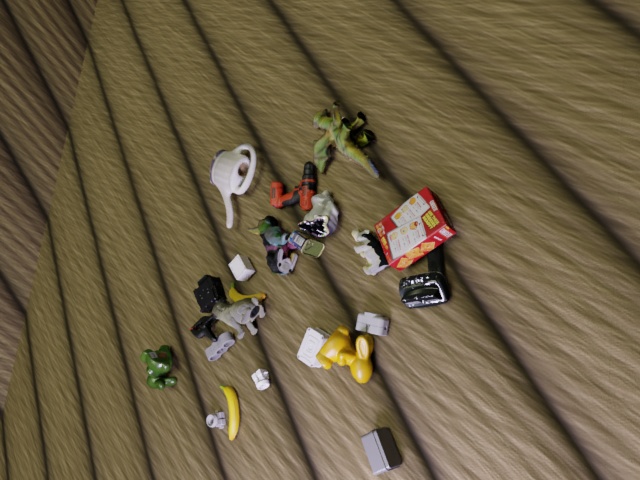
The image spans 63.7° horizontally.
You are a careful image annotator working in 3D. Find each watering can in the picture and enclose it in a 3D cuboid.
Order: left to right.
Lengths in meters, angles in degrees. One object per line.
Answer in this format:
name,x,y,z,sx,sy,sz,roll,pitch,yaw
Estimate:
watering can,-0.369,-0.236,2.098,0.226,0.103,0.348,21,90,39

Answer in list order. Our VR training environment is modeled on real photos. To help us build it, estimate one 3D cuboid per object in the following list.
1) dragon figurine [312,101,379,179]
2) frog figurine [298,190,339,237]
dragon figurine,0.065,-0.327,1.820,0.238,0.122,0.418,-43,53,42
frog figurine,0.005,-0.091,1.798,0.135,0.121,0.163,-35,24,36
